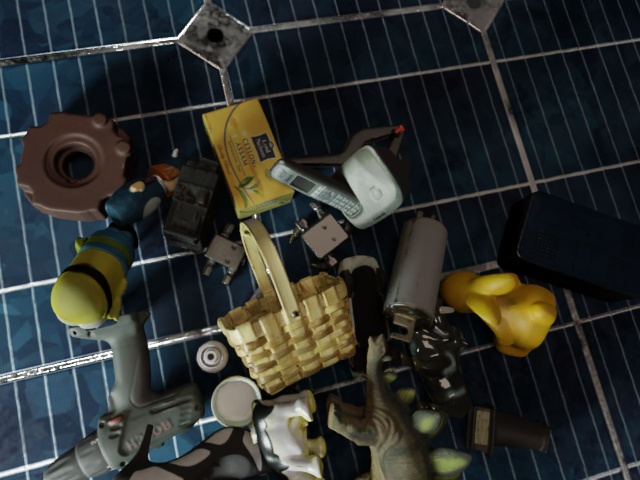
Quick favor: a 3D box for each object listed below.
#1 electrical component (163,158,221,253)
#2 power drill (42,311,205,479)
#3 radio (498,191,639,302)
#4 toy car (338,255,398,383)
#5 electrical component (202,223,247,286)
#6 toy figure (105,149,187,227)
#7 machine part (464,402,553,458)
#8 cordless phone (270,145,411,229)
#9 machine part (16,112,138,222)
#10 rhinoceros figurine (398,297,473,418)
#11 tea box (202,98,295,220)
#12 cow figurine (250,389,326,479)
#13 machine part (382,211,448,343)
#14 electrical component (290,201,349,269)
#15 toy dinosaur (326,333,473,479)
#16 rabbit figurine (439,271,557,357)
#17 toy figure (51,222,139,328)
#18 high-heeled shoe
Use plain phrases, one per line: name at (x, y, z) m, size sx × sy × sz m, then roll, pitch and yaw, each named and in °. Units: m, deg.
electrical component at (-0.189, -0.055, 0.816) m, size 0.058 × 0.115 × 0.134 m, roll 17°, pitch 78°, yaw -7°
power drill at (-0.293, 0.214, 0.759) m, size 0.232 × 0.086 × 0.207 m, roll -16°, pitch 77°, yaw -13°
radio at (0.433, 0.012, 0.918) m, size 0.230 × 0.073 × 0.131 m, roll 18°, pitch 75°, yaw -6°
toy car at (0.073, 0.124, 0.848) m, size 0.073 × 0.056 × 0.201 m, roll -4°, pitch 79°, yaw -17°
electrical component at (-0.147, 0.021, 0.853) m, size 0.063 × 0.021 × 0.094 m, roll 24°, pitch 74°, yaw -3°
toy figure at (-0.255, -0.080, 0.823) m, size 0.154 × 0.064 × 0.057 m, roll -45°, pitch 109°, yaw -32°
machine part at (0.296, 0.303, 0.851) m, size 0.139 × 0.039 × 0.084 m, roll 8°, pitch 68°, yaw -5°
cordless phone at (0.029, -0.097, 0.798) m, size 0.184 × 0.146 × 0.089 m, roll 21°, pitch 64°, yaw -19°
machine part at (-0.375, -0.114, 0.831) m, size 0.179 × 0.056 × 0.179 m, roll 1°, pitch 78°, yaw -7°
rhinoceros figurine at (0.187, 0.184, 0.841) m, size 0.112 × 0.073 × 0.190 m, roll -12°, pitch 80°, yaw -9°
tea box at (-0.116, -0.129, 0.867) m, size 0.098 × 0.068 × 0.169 m, roll -22°, pitch 81°, yaw -12°
cow figurine at (-0.041, 0.293, 0.731) m, size 0.098 × 0.068 × 0.167 m, roll -10°, pitch 93°, yaw 5°
machine part at (0.151, 0.050, 0.837) m, size 0.079 × 0.079 × 0.243 m, roll 21°, pitch 54°, yaw -4°
electrical component at (0.000, -0.002, 0.867) m, size 0.078 × 0.045 × 0.102 m, roll -44°, pitch 86°, yaw -11°
toy dinosaur at (0.111, 0.354, 0.753) m, size 0.199 × 0.105 × 0.470 m, roll -4°, pitch 99°, yaw 1°
rabbit figurine at (0.270, 0.104, 0.846) m, size 0.173 × 0.162 × 0.122 m, roll 23°, pitch 87°, yaw 15°
toy figure at (-0.315, 0.042, 0.756) m, size 0.082 × 0.089 × 0.180 m, roll -3°, pitch 42°, yaw 12°
high-heeled shoe at (-0.149, 0.326, 0.706) m, size 0.248 × 0.086 × 0.145 m, roll 21°, pitch 39°, yaw -22°
